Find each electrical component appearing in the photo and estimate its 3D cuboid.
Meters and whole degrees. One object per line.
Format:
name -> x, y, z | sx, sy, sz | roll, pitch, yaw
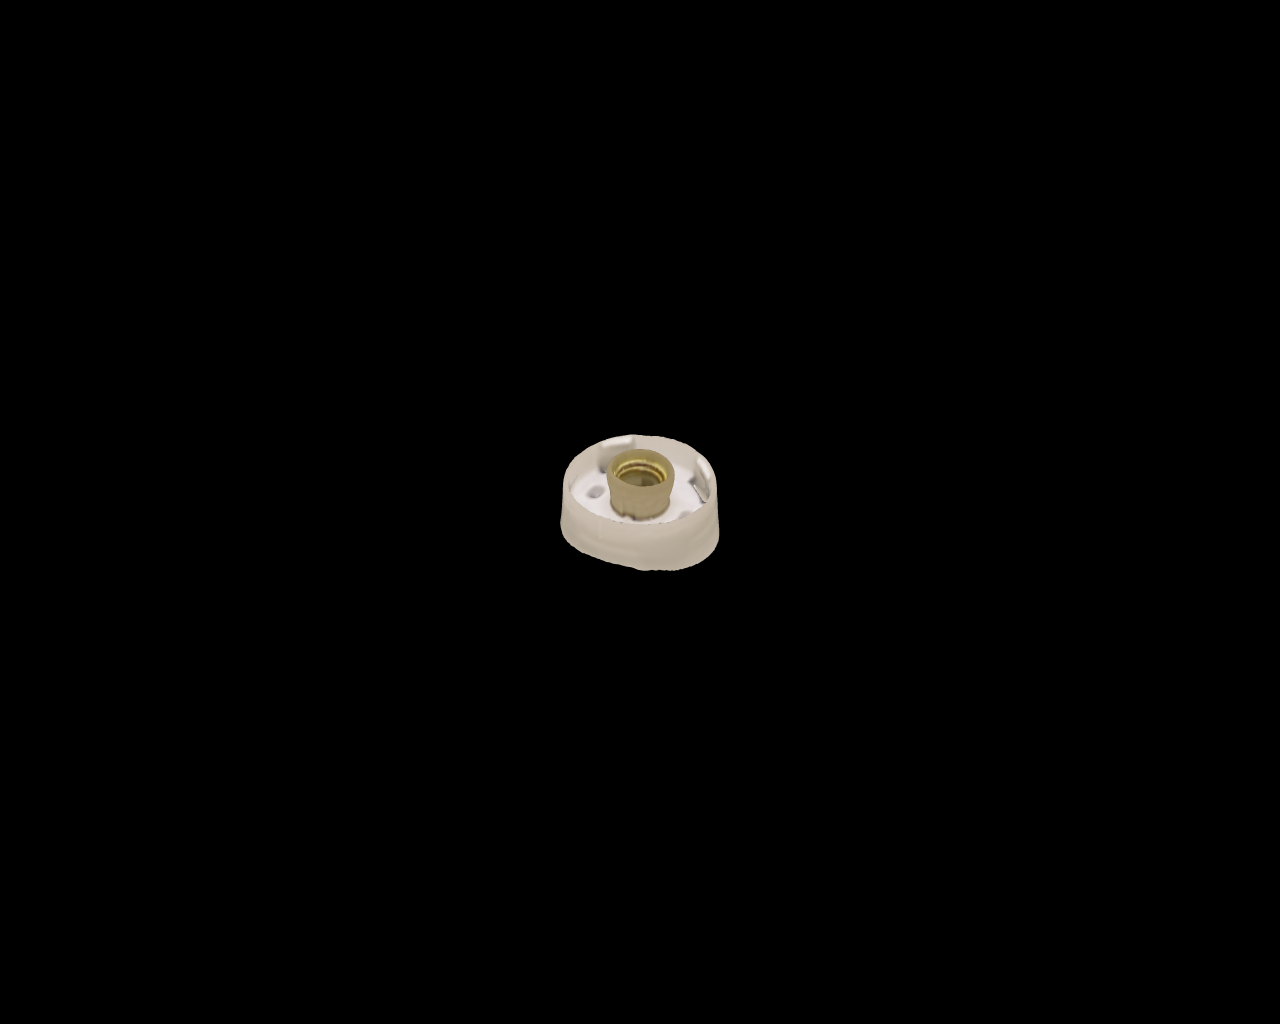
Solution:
electrical component -> 0.001, -0.003, 0.650 | 0.099, 0.064, 0.099 | 0, 39, 0
